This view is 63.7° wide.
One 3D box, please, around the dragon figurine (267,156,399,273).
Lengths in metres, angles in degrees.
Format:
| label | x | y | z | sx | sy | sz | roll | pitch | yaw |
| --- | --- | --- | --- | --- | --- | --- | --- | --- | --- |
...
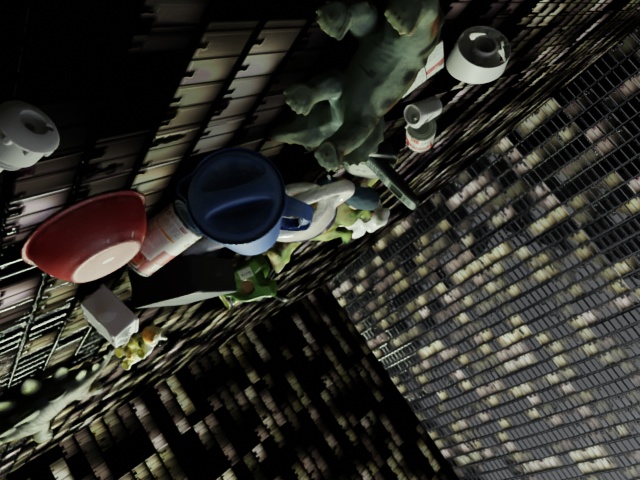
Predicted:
| label | x | y | z | sx | sy | sz | roll | pitch | yaw |
| --- | --- | --- | --- | --- | --- | --- | --- | --- | --- |
| dragon figurine | 0.004 | -0.063 | 1.257 | 0.244 | 0.124 | 0.403 | -10 | 146 | -50 |

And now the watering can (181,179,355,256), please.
| label | x | y | z | sx | sy | sz | roll | pitch | yaw |
| --- | --- | --- | --- | --- | --- | --- | --- | --- | --- |
| watering can | -0.089 | -0.038 | 1.031 | 0.347 | 0.105 | 0.223 | -23 | 173 | 7 |

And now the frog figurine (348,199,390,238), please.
| label | x | y | z | sx | sy | sz | roll | pitch | yaw |
| --- | --- | --- | --- | --- | --- | --- | --- | --- | --- |
| frog figurine | 0.109 | -0.065 | 1.378 | 0.122 | 0.162 | 0.135 | 6 | 112 | -29 |
